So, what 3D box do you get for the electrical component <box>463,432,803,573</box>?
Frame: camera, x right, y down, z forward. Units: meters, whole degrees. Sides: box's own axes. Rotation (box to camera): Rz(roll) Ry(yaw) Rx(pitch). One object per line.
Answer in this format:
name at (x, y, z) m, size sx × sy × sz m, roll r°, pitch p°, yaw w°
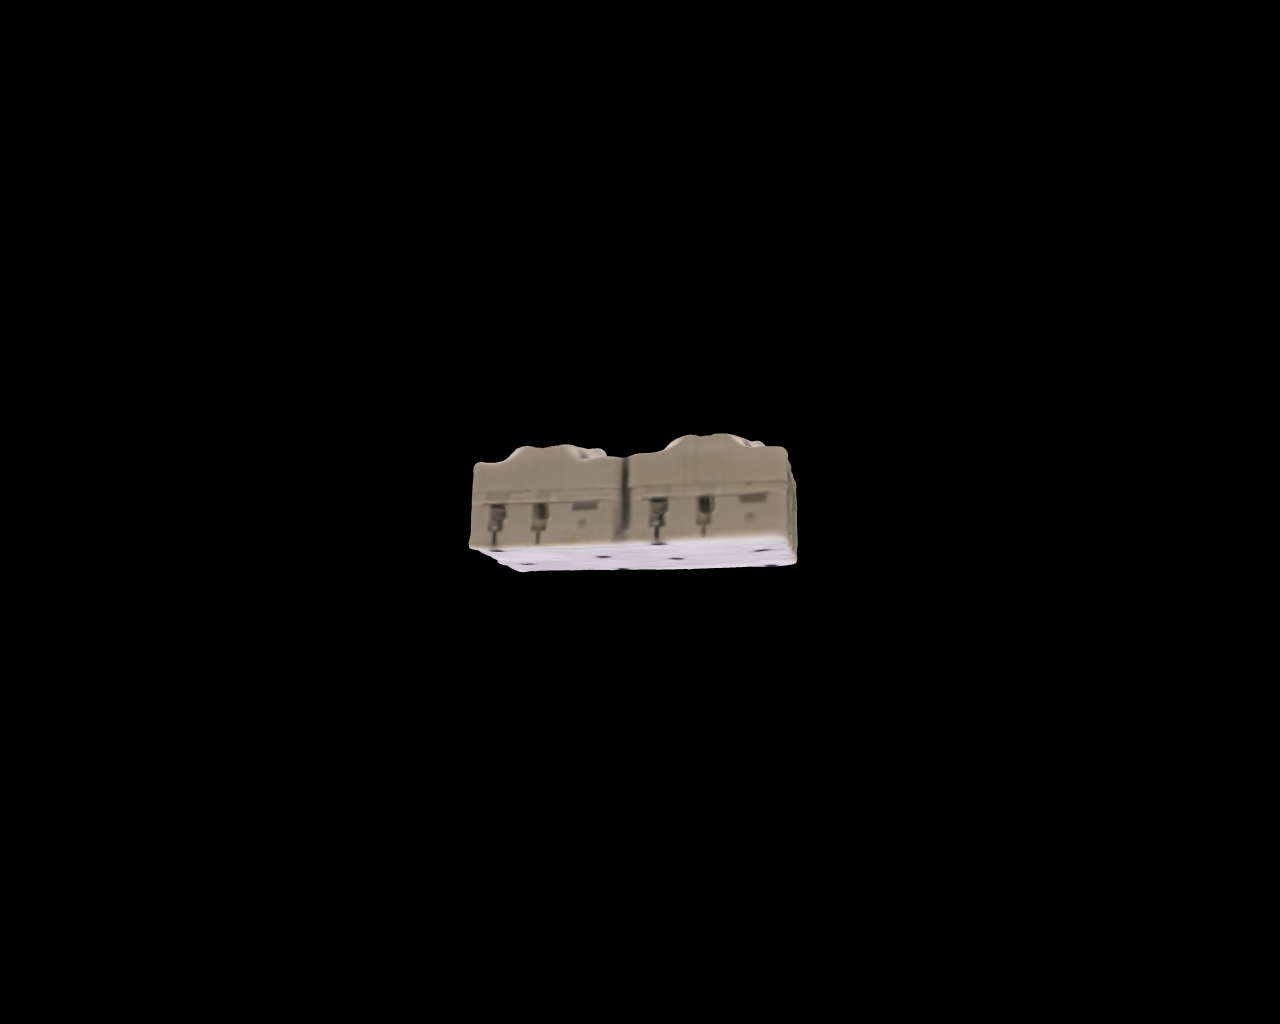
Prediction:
electrical component at (0.001, -0.003, 0.650) m, size 0.186 × 0.060 × 0.105 m, roll -2°, pitch -11°, yaw 12°
